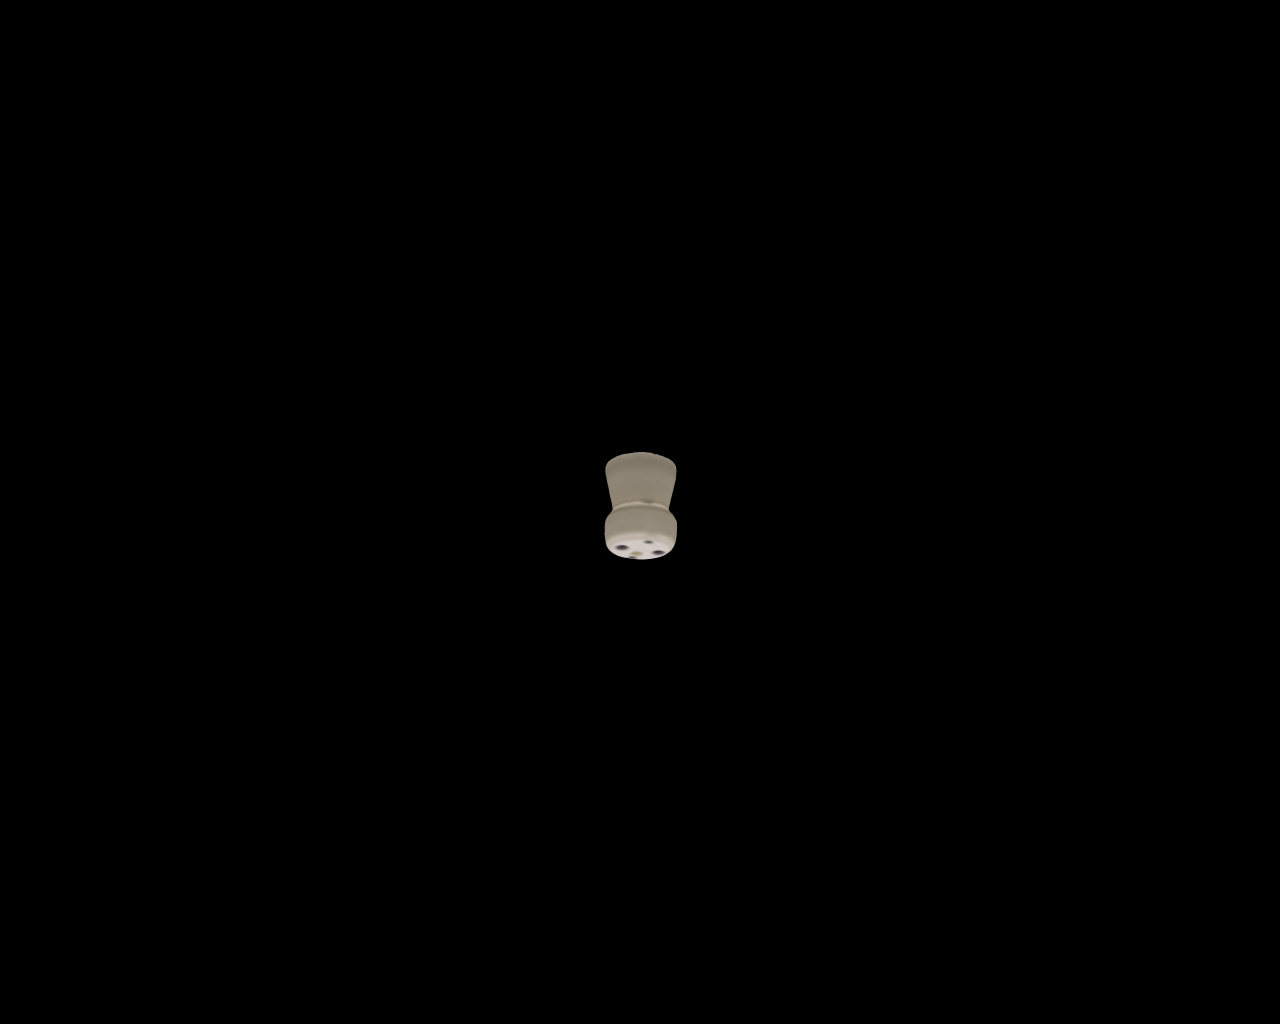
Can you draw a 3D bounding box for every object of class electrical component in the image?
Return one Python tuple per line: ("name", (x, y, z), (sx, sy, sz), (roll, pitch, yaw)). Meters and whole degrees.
("electrical component", (0.001, -0.003, 0.650), (0.045, 0.055, 0.044), (0, -22, 0))
